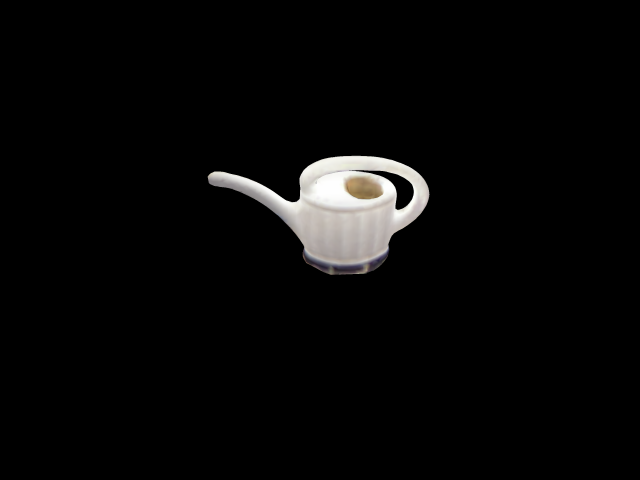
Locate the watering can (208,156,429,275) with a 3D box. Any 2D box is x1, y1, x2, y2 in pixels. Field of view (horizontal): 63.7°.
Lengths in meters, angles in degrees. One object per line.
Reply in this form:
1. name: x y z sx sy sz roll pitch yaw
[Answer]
1. watering can: 0.003 -0.043 0.850 0.348 0.219 0.106 -2 42 -2
